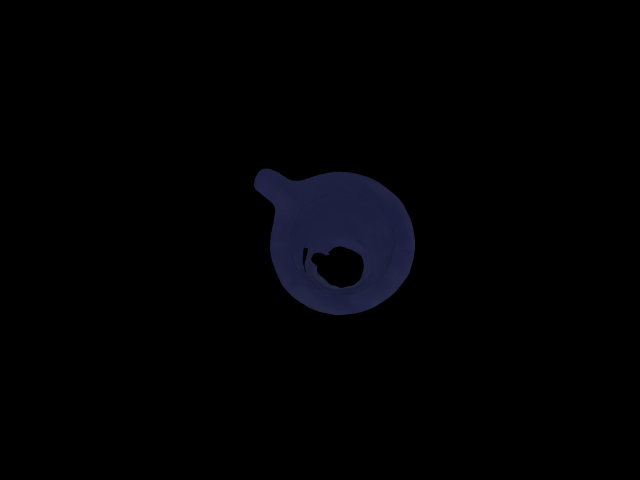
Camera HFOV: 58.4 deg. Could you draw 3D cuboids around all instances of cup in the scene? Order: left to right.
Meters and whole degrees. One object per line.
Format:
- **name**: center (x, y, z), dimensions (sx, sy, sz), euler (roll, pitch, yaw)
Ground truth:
- **cup**: center (0.004, 0.001, 0.400), dimensions (0.117, 0.095, 0.092), euler (38, 81, 8)
